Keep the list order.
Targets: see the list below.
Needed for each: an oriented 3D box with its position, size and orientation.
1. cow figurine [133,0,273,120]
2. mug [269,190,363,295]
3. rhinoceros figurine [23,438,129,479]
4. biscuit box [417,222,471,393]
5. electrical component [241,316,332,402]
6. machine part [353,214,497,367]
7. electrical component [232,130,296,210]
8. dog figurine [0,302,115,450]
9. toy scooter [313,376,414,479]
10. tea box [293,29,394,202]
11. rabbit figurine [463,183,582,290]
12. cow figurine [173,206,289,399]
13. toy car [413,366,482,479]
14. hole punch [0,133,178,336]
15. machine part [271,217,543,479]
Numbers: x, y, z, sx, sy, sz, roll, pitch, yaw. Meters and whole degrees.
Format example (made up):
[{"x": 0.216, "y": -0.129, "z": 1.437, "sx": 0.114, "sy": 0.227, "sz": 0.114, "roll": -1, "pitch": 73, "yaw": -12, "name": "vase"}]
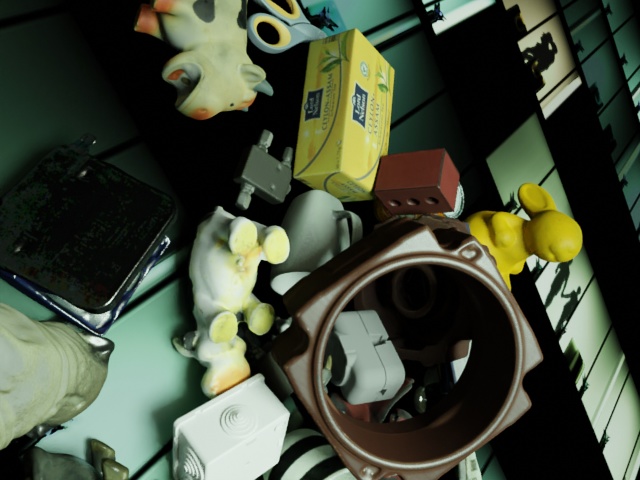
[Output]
[{"x": -0.105, "y": -0.205, "z": 0.516, "sx": 0.127, "sy": 0.085, "sz": 0.195, "roll": 16, "pitch": 72, "yaw": -32, "name": "cow figurine"}, {"x": -0.001, "y": -0.002, "z": 0.563, "sx": 0.080, "sy": 0.109, "sz": 0.107, "roll": 22, "pitch": 56, "yaw": -32, "name": "mug"}, {"x": -0.181, "y": 0.212, "z": 0.398, "sx": 0.190, "sy": 0.073, "sz": 0.112, "roll": 42, "pitch": 69, "yaw": -31, "name": "rhinoceros figurine"}, {"x": 0.163, "y": 0.081, "z": 0.653, "sx": 0.059, "sy": 0.062, "sz": 0.202, "roll": -7, "pitch": 75, "yaw": -5, "name": "biscuit box"}, {"x": -0.032, "y": 0.122, "z": 0.552, "sx": 0.078, "sy": 0.045, "sz": 0.102, "roll": -32, "pitch": 104, "yaw": -41, "name": "electrical component"}, {"x": 0.114, "y": 0.055, "z": 0.609, "sx": 0.056, "sy": 0.179, "sz": 0.179, "roll": 4, "pitch": 81, "yaw": -44, "name": "machine part"}, {"x": -0.058, "y": -0.067, "z": 0.573, "sx": 0.063, "sy": 0.021, "sz": 0.094, "roll": 33, "pitch": 63, "yaw": -34, "name": "electrical component"}, {"x": -0.208, "y": 0.110, "z": 0.319, "sx": 0.190, "sy": 0.121, "sz": 0.172, "roll": 74, "pitch": 35, "yaw": -56, "name": "dog figurine"}, {"x": 0.080, "y": 0.220, "z": 0.619, "sx": 0.183, "sy": 0.075, "sz": 0.135, "roll": 54, "pitch": 52, "yaw": -16, "name": "toy scooter"}, {"x": 0.031, "y": -0.138, "z": 0.618, "sx": 0.098, "sy": 0.068, "sz": 0.169, "roll": 22, "pitch": 71, "yaw": -53, "name": "tea box"}, {"x": 0.296, "y": 0.001, "z": 0.773, "sx": 0.162, "sy": 0.173, "sz": 0.121, "roll": -48, "pitch": 110, "yaw": -30, "name": "rabbit figurine"}, {"x": -0.093, "y": 0.056, "z": 0.490, "sx": 0.068, "sy": 0.098, "sz": 0.167, "roll": 7, "pitch": 98, "yaw": -46, "name": "cow figurine"}, {"x": 0.164, "y": 0.263, "z": 0.682, "sx": 0.056, "sy": 0.074, "sz": 0.201, "roll": 5, "pitch": 80, "yaw": -41, "name": "toy car"}, {"x": -0.185, "y": 0.002, "z": 0.422, "sx": 0.116, "sy": 0.092, "sz": 0.142, "roll": 30, "pitch": 64, "yaw": -1, "name": "hole punch"}, {"x": 0.076, "y": 0.098, "z": 0.476, "sx": 0.201, "sy": 0.087, "sz": 0.201, "roll": -33, "pitch": 102, "yaw": -7, "name": "machine part"}]
